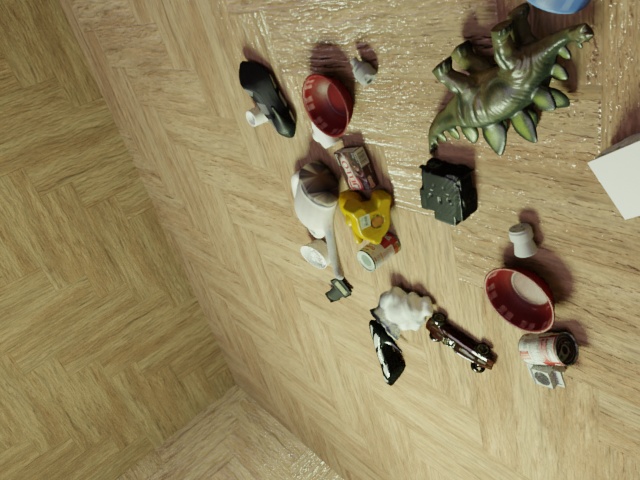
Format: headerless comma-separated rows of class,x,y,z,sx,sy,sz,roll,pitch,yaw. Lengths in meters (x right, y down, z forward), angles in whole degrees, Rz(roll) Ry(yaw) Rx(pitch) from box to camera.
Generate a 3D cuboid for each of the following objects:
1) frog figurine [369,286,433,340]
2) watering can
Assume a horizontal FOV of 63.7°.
frog figurine,0.240,0.188,1.435,0.157,0.138,0.123,-38,-14,25
watering can,0.004,-0.074,1.468,0.105,0.353,0.219,-19,-27,-21
